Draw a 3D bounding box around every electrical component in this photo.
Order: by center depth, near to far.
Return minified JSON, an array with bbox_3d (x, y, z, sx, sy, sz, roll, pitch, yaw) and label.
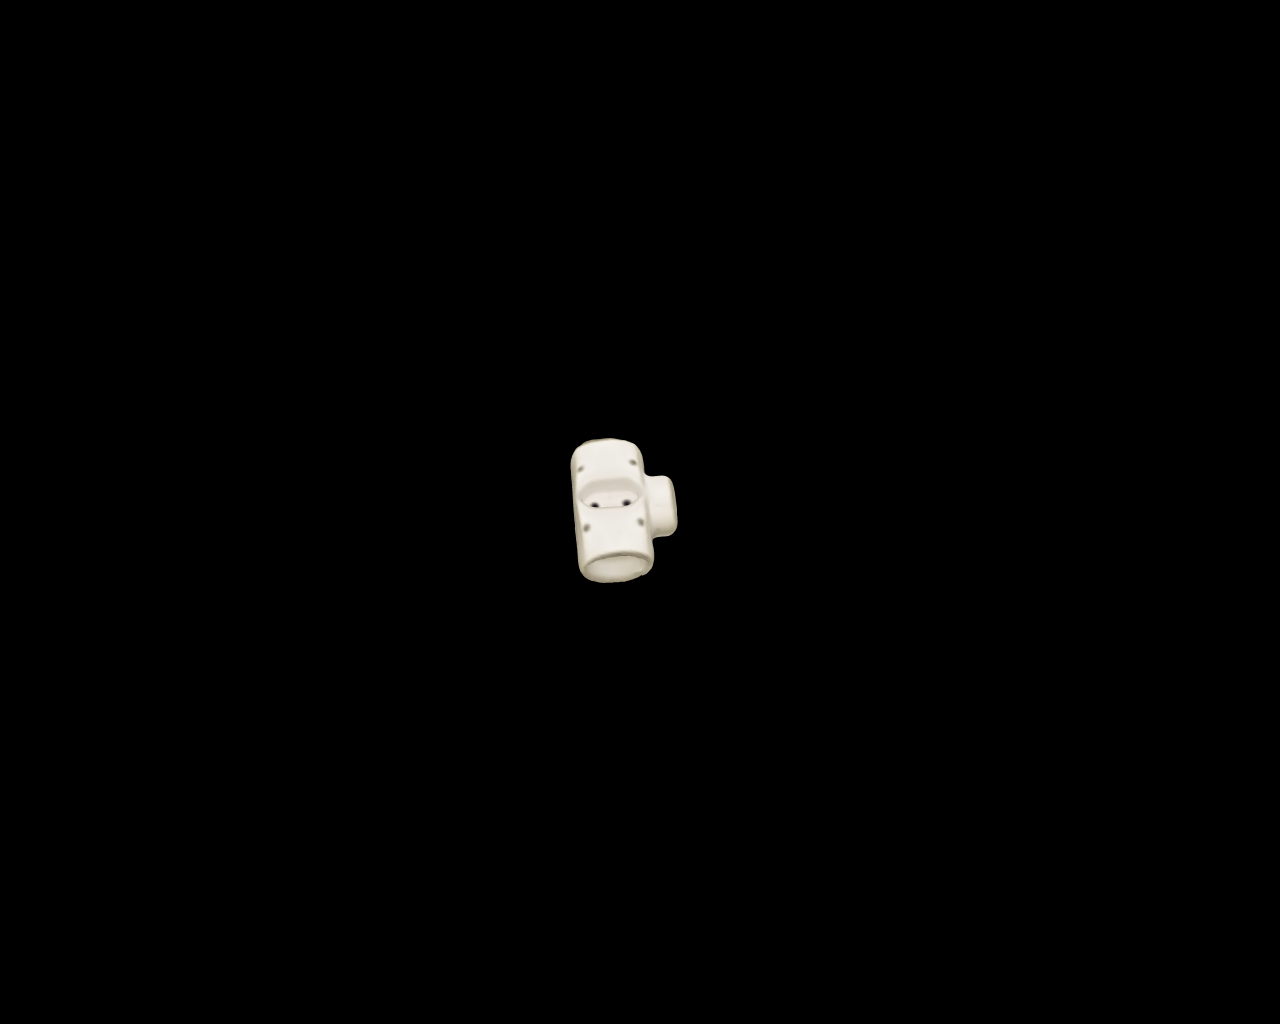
[{"bbox_3d":[0.001,-0.003,0.650,0.079,0.077,0.043,-4,-28,-2],"label":"electrical component"}]
